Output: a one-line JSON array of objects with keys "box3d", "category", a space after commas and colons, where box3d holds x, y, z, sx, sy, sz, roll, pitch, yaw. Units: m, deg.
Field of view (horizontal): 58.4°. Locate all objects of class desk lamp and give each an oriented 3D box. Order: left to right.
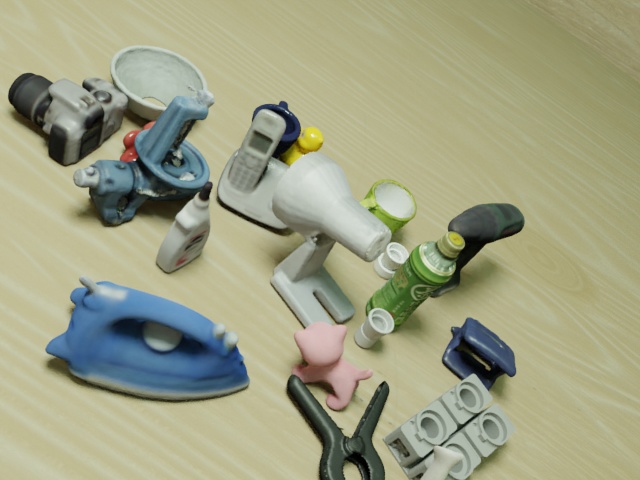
[{"box3d": [0.008, 0.003, 0.869, 0.118, 0.213, 0.203, -26, 70, -41], "category": "desk lamp"}]

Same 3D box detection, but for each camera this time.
[{"box3d": [-0.394, -0.213, 0.890, 0.137, 0.100, 0.143, 33, 45, -2], "category": "camera"}]

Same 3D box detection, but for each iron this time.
[{"box3d": [-0.189, 0.118, 0.712, 0.259, 0.141, 0.118, 19, 47, -16], "category": "iron"}]

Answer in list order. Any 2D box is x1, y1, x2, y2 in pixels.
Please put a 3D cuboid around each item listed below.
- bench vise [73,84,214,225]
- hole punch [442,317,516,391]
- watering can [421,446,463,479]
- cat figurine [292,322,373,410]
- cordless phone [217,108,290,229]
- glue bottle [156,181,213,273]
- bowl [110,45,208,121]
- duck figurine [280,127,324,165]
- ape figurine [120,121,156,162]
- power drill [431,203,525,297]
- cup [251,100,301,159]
[{"box3d": [-0.232, -0.115, 0.821, 0.121, 0.219, 0.208, 41, 45, 6], "category": "bench vise"}, {"box3d": [0.275, 0.183, 0.964, 0.108, 0.091, 0.101, 39, 45, 4], "category": "hole punch"}, {"box3d": [0.145, 0.339, 0.688, 0.101, 0.194, 0.172, 5, 52, -27], "category": "watering can"}, {"box3d": [0.016, 0.166, 0.808, 0.128, 0.117, 0.067, 35, 45, 0], "category": "cat figurine"}, {"box3d": [-0.075, -0.116, 0.937, 0.148, 0.185, 0.094, 24, 46, -11], "category": "cordless phone"}, {"box3d": [-0.181, -0.024, 0.809, 0.037, 0.173, 0.078, 42, 45, 7], "category": "glue bottle"}, {"box3d": [-0.287, -0.262, 1.011, 0.168, 0.074, 0.167, 16, 48, -18], "category": "bowl"}, {"box3d": [-0.020, -0.171, 1.084, 0.104, 0.086, 0.078, 44, 46, 9], "category": "duck figurine"}, {"box3d": [-0.272, -0.154, 0.920, 0.076, 0.092, 0.077, -18, 65, -39], "category": "ape figurine"}, {"box3d": [0.255, 0.011, 1.009, 0.230, 0.208, 0.075, -18, 65, -39], "category": "power drill"}, {"box3d": [-0.090, -0.196, 1.058, 0.092, 0.095, 0.118, 22, 46, -13], "category": "cup"}]
